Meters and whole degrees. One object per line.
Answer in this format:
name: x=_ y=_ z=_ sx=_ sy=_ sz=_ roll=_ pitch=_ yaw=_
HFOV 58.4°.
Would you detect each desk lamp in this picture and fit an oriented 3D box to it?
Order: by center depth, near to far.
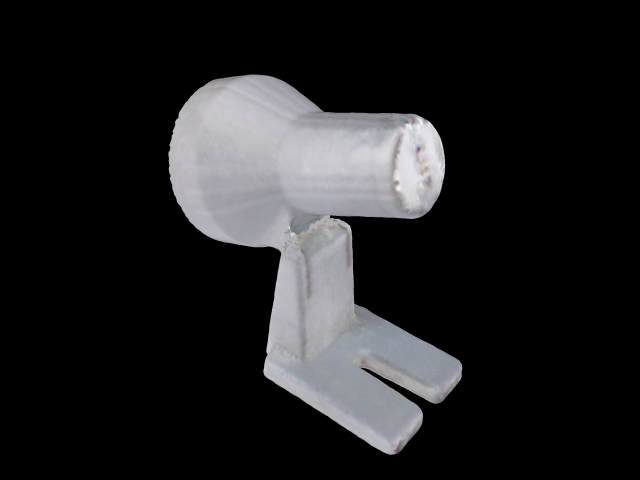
desk lamp: x=0.004 y=0.001 z=0.400 sx=0.202 sy=0.214 sz=0.118 roll=24 pitch=41 yaw=31
